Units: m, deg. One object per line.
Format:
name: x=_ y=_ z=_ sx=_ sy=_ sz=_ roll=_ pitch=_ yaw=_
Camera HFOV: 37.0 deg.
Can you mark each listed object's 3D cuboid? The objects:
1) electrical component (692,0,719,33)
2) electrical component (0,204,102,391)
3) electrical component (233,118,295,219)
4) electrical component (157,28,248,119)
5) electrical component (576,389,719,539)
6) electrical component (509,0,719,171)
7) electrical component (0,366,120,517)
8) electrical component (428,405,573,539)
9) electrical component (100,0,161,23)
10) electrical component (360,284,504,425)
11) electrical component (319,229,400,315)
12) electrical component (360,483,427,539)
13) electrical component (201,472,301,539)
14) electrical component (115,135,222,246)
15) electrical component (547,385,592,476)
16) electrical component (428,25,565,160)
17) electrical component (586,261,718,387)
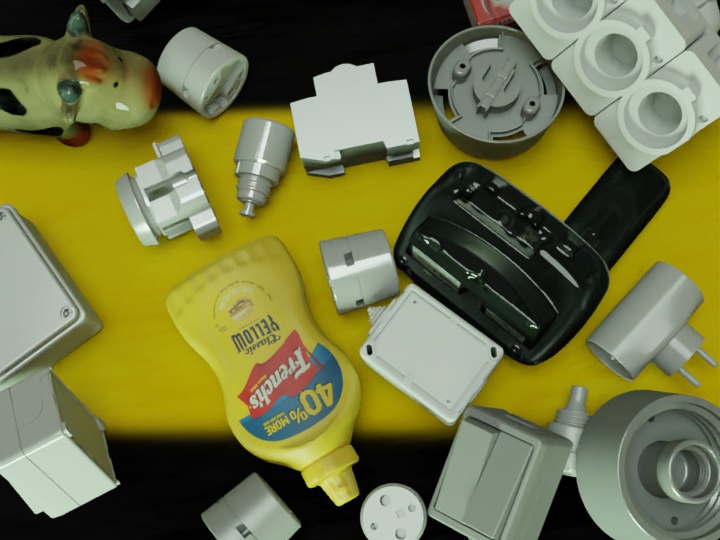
electrical component: x=0.230 y=-0.206 z=0.801 sx=0.054 sy=0.059 sz=0.095 roll=-10 pitch=78 yaw=2
electrical component: x=-0.265 y=0.028 z=0.786 sx=0.109 sy=0.056 sz=0.108 roll=-37 pitch=78 yaw=-4
electrical component: x=-0.075 y=-0.077 z=0.804 sx=0.040 sy=0.040 sz=0.078 roll=12 pitch=79 yaw=6
electrical component: x=-0.120 y=-0.151 z=0.816 sx=0.047 sy=0.055 sz=0.055 roll=35 pitch=82 yaw=14
electrical component: x=0.206 y=0.132 z=0.713 sx=0.108 sy=0.060 sz=0.108 roll=2 pitch=81 yaw=-16
electrical component: x=0.187 y=-0.156 z=0.754 sx=0.150 sy=0.089 sz=0.062 roll=53 pitch=43 yaw=-1
electrical component: x=-0.214 y=0.125 z=0.747 sx=0.061 sy=0.096 sz=0.061 roll=-27 pitch=48 yaw=-2
electrical component: x=0.090 y=0.145 z=0.719 sx=0.062 sy=0.061 sz=0.096 roll=22 pitch=93 yaw=35
electrical component: x=-0.178 y=-0.238 z=0.833 sx=0.096 sy=0.061 sz=0.061 roll=-42 pitch=79 yaw=-5
electrical component: x=0.045 y=0.057 z=0.756 sx=0.096 sy=0.061 sz=0.061 roll=36 pitch=82 yaw=10
electrical component: x=0.000 y=0.000 z=0.776 sx=0.047 sy=0.055 sz=0.055 roll=-15 pitch=77 yaw=-3
electrical component: x=0.024 y=0.169 z=0.737 sx=0.045 sy=0.055 sz=0.045 roll=-1 pitch=78 yaw=4
electrical component: x=-0.074 y=0.174 z=0.744 sx=0.047 sy=0.055 sz=0.055 roll=-41 pitch=79 yaw=-9
electrical component: x=-0.144 y=-0.053 z=0.795 sx=0.057 sy=0.058 sz=0.078 roll=-24 pitch=78 yaw=-4
electrical component: x=0.148 y=0.112 z=0.752 sx=0.035 sy=0.035 sz=0.061 roll=13 pitch=77 yaw=6
electrical component: x=0.099 y=-0.130 z=0.791 sx=0.099 sy=0.064 sz=0.099 roll=-1 pitch=78 yaw=3
electrical component: x=0.214 y=0.048 z=0.756 sx=0.079 sy=0.043 sz=0.077 roll=42 pitch=84 yaw=10
